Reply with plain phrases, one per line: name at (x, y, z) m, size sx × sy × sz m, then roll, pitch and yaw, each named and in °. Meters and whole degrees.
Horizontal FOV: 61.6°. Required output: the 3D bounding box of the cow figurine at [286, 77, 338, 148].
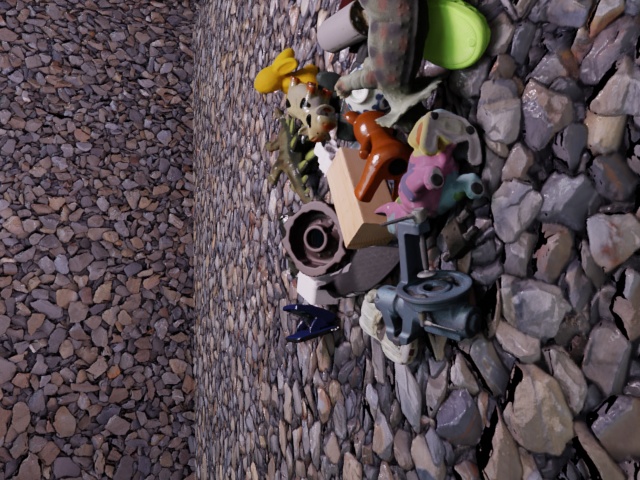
cow figurine at (-0.022, -0.298, 1.257) m, size 0.195 × 0.085 × 0.127 m, roll 46°, pitch 126°, yaw 51°

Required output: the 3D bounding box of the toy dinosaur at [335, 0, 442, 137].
toy dinosaur at (0.127, -0.350, 0.907) m, size 0.192 × 0.131 × 0.404 m, roll 21°, pitch 124°, yaw 42°

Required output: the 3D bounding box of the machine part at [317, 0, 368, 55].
machine part at (0.059, -0.457, 1.154) m, size 0.243 × 0.079 × 0.079 m, roll -165°, pitch 80°, yaw -67°

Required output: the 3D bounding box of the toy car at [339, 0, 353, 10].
toy car at (0.079, -0.569, 1.276) m, size 0.202 × 0.053 × 0.089 m, roll 112°, pitch 146°, yaw -43°

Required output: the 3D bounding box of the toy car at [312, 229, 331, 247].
toy car at (-0.026, -0.015, 1.370) m, size 0.109 × 0.103 × 0.161 m, roll 142°, pitch 129°, yaw -61°

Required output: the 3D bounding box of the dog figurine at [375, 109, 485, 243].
dog figurine at (0.174, -0.097, 0.924) m, size 0.219 × 0.108 × 0.191 m, roll 139°, pitch 134°, yaw -65°

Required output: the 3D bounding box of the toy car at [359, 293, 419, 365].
toy car at (0.128, 0.168, 1.045) m, size 0.202 × 0.056 × 0.073 m, roll -138°, pitch 55°, yaw -60°

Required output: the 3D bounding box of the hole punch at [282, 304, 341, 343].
hole punch at (-0.026, 0.193, 1.310) m, size 0.142 × 0.116 × 0.092 m, roll -27°, pitch 74°, yaw 65°

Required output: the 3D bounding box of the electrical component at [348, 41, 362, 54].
electrical component at (0.106, -0.473, 1.203) m, size 0.119 × 0.048 × 0.075 m, roll 159°, pitch 112°, yaw -64°

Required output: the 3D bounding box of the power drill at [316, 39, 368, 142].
power drill at (0.064, -0.355, 1.262) m, size 0.207 × 0.086 × 0.231 m, roll 32°, pitch 118°, yaw 55°

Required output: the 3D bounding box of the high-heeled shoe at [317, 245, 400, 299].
high-heeled shoe at (0.104, 0.070, 1.143) m, size 0.249 × 0.145 × 0.086 m, roll -23°, pitch 77°, yaw 32°

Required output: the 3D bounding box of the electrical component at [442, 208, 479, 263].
electrical component at (0.227, -0.005, 0.890) m, size 0.094 × 0.021 × 0.063 m, roll 120°, pitch 145°, yaw -47°

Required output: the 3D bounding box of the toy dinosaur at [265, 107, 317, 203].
toy dinosaur at (-0.072, -0.232, 1.505) m, size 0.198 × 0.105 × 0.472 m, roll -59°, pitch 37°, yaw 43°

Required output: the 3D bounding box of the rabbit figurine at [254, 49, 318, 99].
rabbit figurine at (-0.095, -0.443, 1.506) m, size 0.122 × 0.173 × 0.162 m, roll -104°, pitch 25°, yaw -43°

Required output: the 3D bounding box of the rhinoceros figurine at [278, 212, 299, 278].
rhinoceros figurine at (-0.069, 0.011, 1.470) m, size 0.112 × 0.073 × 0.190 m, roll -117°, pitch 18°, yaw -69°

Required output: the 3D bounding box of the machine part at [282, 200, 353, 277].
machine part at (-0.003, -0.004, 1.267) m, size 0.180 × 0.056 × 0.179 m, roll 2°, pitch 95°, yaw 29°

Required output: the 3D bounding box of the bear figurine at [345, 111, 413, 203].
bear figurine at (0.112, -0.171, 1.062) m, size 0.196 × 0.120 × 0.131 m, roll -117°, pitch 34°, yaw -52°

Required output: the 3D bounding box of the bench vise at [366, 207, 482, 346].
bench vise at (0.159, 0.061, 0.884) m, size 0.224 × 0.129 × 0.240 m, roll 19°, pitch 124°, yaw 58°
